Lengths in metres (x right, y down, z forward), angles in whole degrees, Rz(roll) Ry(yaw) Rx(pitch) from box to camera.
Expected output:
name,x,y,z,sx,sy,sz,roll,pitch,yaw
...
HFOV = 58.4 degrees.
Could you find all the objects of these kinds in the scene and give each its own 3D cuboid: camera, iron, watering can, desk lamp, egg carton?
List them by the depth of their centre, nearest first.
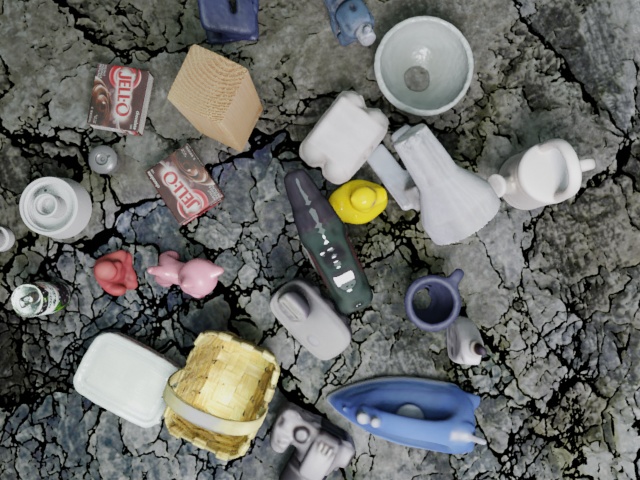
name,x,y,z,sx,sy,sz,roll,pitch,yaw
desk lamp,0.170,-0.095,0.906,0.118,0.213,0.203,-38,89,-1
watering can,0.355,-0.102,0.917,0.173,0.194,0.101,-36,88,-1
iron,0.138,0.292,0.932,0.258,0.141,0.119,7,88,0
camera,-0.029,0.364,0.949,0.143,0.101,0.137,29,89,1
egg carton,0.042,-0.175,0.980,0.107,0.069,0.150,36,89,1

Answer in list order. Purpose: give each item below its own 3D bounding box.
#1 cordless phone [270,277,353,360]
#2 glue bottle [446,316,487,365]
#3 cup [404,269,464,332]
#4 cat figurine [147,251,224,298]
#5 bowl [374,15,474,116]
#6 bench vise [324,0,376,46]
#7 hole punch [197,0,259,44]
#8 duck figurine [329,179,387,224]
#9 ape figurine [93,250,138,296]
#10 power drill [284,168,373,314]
name,x,y,z,sx,sy,sz,roll,pitch,yaw
cordless phone,-0.014,0.130,0.914,0.147,0.185,0.094,43,89,1
glue bottle,0.239,0.168,0.919,0.037,0.173,0.078,0,88,0
cup,0.190,0.092,0.960,0.091,0.095,0.118,42,89,1
cat figurine,-0.221,0.059,0.949,0.128,0.117,0.067,11,88,0
bowl,0.173,-0.289,0.981,0.167,0.074,0.167,0,88,0
bench vise,0.039,-0.425,0.912,0.207,0.219,0.121,43,89,1
hole punch,-0.155,-0.401,0.975,0.101,0.091,0.109,-6,88,0
duck figurine,0.066,-0.067,0.969,0.104,0.086,0.077,-11,88,0
ape figurine,-0.349,0.053,0.961,0.076,0.092,0.078,26,89,1
power drill,0.008,0.003,0.906,0.075,0.208,0.230,-28,88,-1
